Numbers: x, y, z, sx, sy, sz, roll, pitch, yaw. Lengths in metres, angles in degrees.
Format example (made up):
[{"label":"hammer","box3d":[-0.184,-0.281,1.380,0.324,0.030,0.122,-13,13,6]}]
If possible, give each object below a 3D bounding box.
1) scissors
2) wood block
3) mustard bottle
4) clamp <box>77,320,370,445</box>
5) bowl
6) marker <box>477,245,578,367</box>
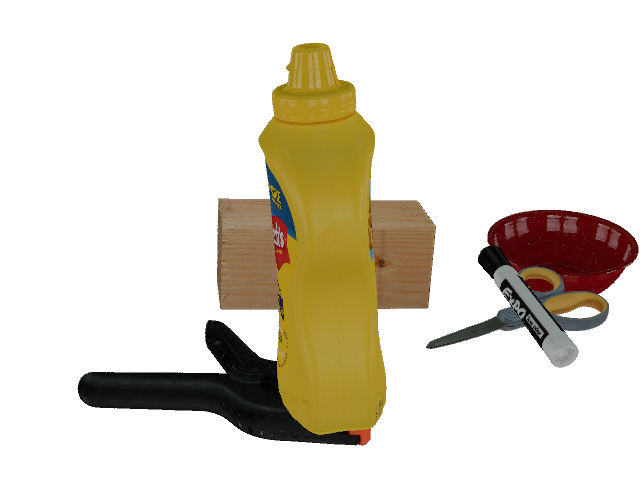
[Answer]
[{"label":"scissors","box3d":[0.161,0.057,0.936,0.201,0.016,0.096,-3,33,-24]},{"label":"wood block","box3d":[0.001,0.013,1.067,0.206,0.091,0.090,1,19,-8]},{"label":"mustard bottle","box3d":[0.001,-0.005,0.547,0.058,0.192,0.096,-5,22,-4]},{"label":"clamp","box3d":[-0.051,0.107,0.803,0.210,0.036,0.164,10,18,23]},{"label":"bowl","box3d":[0.263,0.023,1.173,0.162,0.055,0.162,0,27,0]},{"label":"marker","box3d":[0.138,0.041,0.724,0.020,0.020,0.121,0,33,-20]}]
